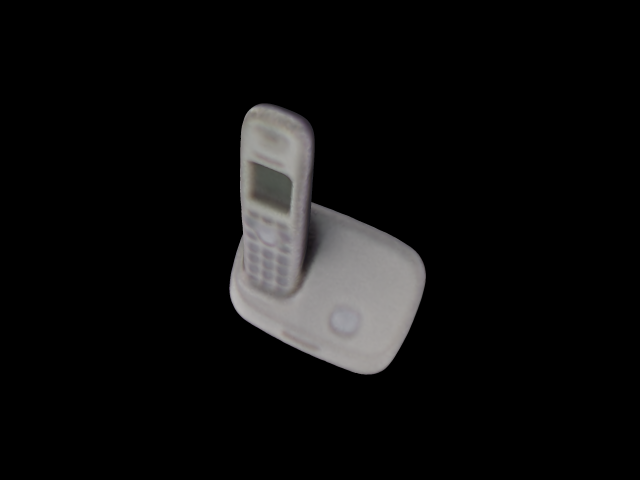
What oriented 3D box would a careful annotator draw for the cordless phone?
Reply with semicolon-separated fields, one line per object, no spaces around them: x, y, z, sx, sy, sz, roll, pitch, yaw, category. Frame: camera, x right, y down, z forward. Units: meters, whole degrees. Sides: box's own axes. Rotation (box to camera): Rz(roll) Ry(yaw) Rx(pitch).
0.004;0.001;0.400;0.147;0.185;0.094;21;54;16;cordless phone
